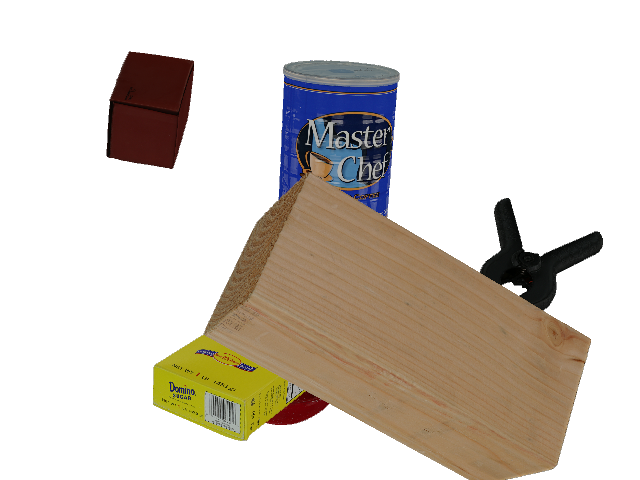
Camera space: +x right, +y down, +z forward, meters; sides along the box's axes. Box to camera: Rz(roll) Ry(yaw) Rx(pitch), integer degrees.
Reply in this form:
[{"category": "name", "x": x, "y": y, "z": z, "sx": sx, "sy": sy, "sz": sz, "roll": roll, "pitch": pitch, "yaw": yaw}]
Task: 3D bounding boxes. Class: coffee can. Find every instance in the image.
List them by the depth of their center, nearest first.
[{"category": "coffee can", "x": 0.015, "y": -0.084, "z": 0.958, "sx": 0.103, "sy": 0.140, "sz": 0.103, "roll": 3, "pitch": 17, "yaw": -1}]

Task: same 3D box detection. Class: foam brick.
[{"category": "foam brick", "x": -0.129, "y": -0.101, "z": 0.812, "sx": 0.053, "sy": 0.051, "sz": 0.078, "roll": 9, "pitch": 38, "yaw": -3}]

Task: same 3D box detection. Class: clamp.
[{"category": "clamp", "x": 0.207, "y": 0.022, "z": 1.117, "sx": 0.120, "sy": 0.039, "sz": 0.171, "roll": 25, "pitch": 49, "yaw": 28}]

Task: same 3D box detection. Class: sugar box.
[{"category": "sugar box", "x": -0.053, "y": 0.101, "z": 0.913, "sx": 0.093, "sy": 0.048, "sz": 0.175, "roll": 17, "pitch": 29, "yaw": 26}]

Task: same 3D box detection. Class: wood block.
[{"category": "wood block", "x": 0.047, "y": 0.059, "z": 0.652, "sx": 0.206, "sy": 0.090, "sz": 0.090, "roll": 30, "pitch": -29, "yaw": -12}]

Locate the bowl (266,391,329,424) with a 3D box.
[{"category": "bowl", "x": -0.046, "y": 0.163, "z": 1.227, "sx": 0.162, "sy": 0.055, "sz": 0.162, "roll": 2, "pitch": 26, "yaw": -1}]
